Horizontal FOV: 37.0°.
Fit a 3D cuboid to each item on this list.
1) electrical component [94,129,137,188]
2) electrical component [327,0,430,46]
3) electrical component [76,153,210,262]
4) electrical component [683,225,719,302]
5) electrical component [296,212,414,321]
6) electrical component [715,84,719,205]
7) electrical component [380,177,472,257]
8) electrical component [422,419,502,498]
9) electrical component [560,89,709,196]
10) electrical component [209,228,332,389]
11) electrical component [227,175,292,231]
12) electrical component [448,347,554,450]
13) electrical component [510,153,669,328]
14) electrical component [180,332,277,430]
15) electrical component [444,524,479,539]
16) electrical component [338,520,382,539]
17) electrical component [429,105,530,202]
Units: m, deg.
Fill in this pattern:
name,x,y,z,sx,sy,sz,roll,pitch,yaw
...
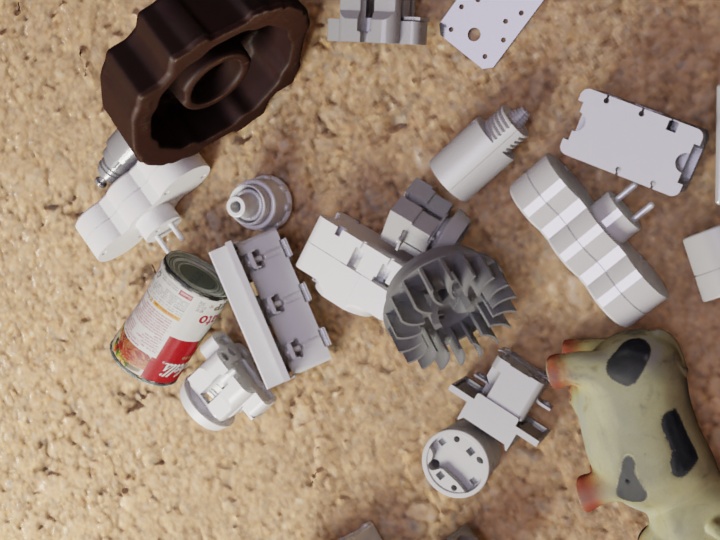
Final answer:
name,x,y,z,sx,sy,sz,roll,pitch,yaw
electrical component,-0.209,-0.103,0.957,0.078,0.040,0.040,-43,80,22
electrical component,0.014,-0.206,0.840,0.078,0.058,0.057,7,102,22
electrical component,-0.182,-0.049,0.946,0.138,0.052,0.073,-40,81,23
electrical component,0.261,-0.009,0.762,0.055,0.055,0.047,-23,84,24
electrical component,0.000,0.000,0.876,0.089,0.050,0.055,32,107,16
electrical component,0.288,-0.088,0.743,0.076,0.047,0.083,1,97,23
electrical component,0.054,-0.035,0.847,0.055,0.066,0.048,31,143,9
electrical component,0.083,0.149,0.861,0.055,0.047,0.055,3,98,23
electrical component,0.199,-0.093,0.776,0.089,0.056,0.050,25,106,18
electrical component,-0.072,0.031,0.900,0.063,0.078,0.121,-23,87,-5
electrical component,-0.089,-0.055,0.900,0.048,0.062,0.048,3,98,22
electrical component,0.116,0.099,0.844,0.081,0.042,0.063,32,104,16
electrical component,0.181,-0.033,0.793,0.074,0.052,0.138,-42,80,22
electrical component,-0.119,0.103,0.937,0.057,0.058,0.078,-43,80,19
electrical component,0.073,0.245,0.855,0.056,0.089,0.050,-44,79,22
electrical component,-0.022,0.267,0.914,0.096,0.062,0.061,-32,83,23
electrical component,0.097,-0.095,0.826,0.081,0.043,0.043,-42,80,22
